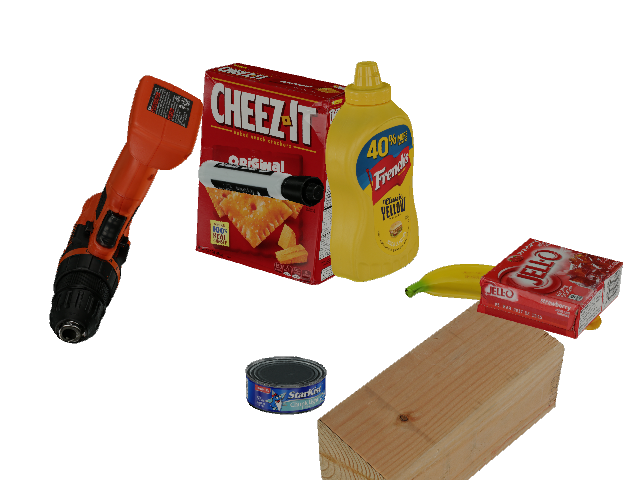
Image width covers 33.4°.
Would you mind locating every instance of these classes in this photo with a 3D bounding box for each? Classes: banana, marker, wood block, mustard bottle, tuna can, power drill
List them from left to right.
[{"bbox_3d":[-0.164,-0.028,0.872,0.057,0.188,0.184,24,31,-18],"label":"power drill"},{"bbox_3d":[-0.039,-0.038,0.694,0.020,0.020,0.121,0,8,-39],"label":"marker"},{"bbox_3d":[-0.037,0.153,1.126,0.086,0.034,0.086,1,14,0],"label":"tuna can"},{"bbox_3d":[0.046,-0.065,0.962,0.058,0.192,0.096,16,29,42],"label":"mustard bottle"},{"bbox_3d":[0.104,0.148,0.916,0.205,0.090,0.091,-32,50,-27],"label":"wood block"},{"bbox_3d":[0.190,0.056,1.105,0.198,0.037,0.069,8,40,12],"label":"banana"}]

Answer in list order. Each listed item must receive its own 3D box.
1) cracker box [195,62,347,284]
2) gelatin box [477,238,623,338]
[{"bbox_3d":[-0.052,-0.073,1.177,0.164,0.214,0.072,16,24,27],"label":"cracker box"},{"bbox_3d":[0.162,0.032,0.751,0.073,0.030,0.089,16,27,30],"label":"gelatin box"}]
